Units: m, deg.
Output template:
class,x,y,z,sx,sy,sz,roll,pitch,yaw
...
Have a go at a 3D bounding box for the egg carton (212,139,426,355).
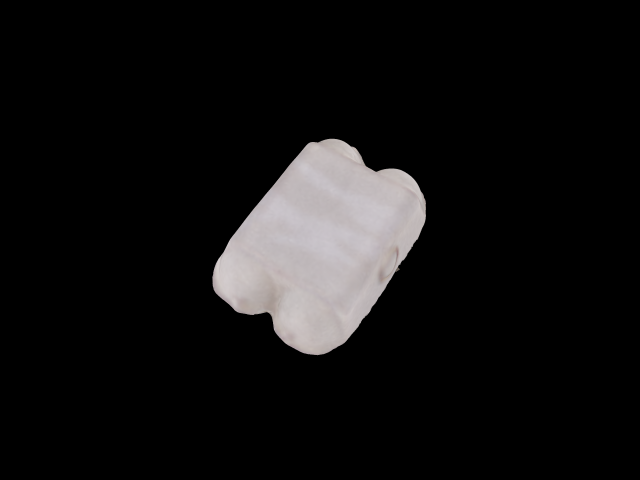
class,x,y,z,sx,sy,sz,roll,pitch,yaw
egg carton,0.004,0.001,0.400,0.107,0.069,0.150,29,66,14
